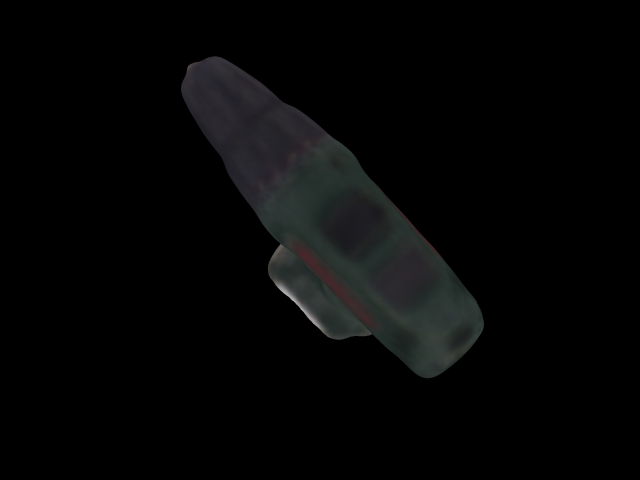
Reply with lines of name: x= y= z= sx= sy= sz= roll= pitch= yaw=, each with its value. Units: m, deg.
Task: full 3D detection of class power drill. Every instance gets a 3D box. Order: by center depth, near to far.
power drill: x=0.004 y=0.001 z=0.400 sx=0.229 sy=0.208 sz=0.076 roll=43 pitch=78 yaw=11
